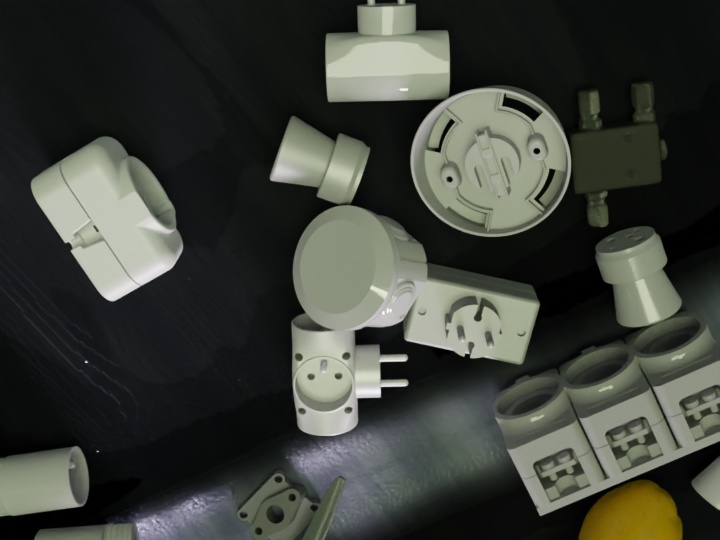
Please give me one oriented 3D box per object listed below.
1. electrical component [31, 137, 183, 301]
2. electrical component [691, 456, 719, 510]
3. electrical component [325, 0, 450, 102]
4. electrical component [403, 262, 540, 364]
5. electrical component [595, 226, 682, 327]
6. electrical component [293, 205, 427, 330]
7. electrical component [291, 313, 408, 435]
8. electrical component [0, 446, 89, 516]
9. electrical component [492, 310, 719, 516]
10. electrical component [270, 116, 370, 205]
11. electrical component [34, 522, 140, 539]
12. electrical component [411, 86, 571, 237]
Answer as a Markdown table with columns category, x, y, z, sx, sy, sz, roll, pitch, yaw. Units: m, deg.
| category | x | y | z | sx | sy | sz | roll | pitch | yaw |
| --- | --- | --- | --- | --- | --- | --- | --- | --- | --- |
| electrical component | -0.162 | -0.036 | 0.710 | 0.059 | 0.053 | 0.095 | -29 | 105 | 10 |
| electrical component | 0.274 | 0.140 | 0.766 | 0.044 | 0.044 | 0.065 | 31 | 101 | -8 |
| electrical component | 0.017 | -0.146 | 0.678 | 0.077 | 0.043 | 0.079 | -1 | 107 | 1 |
| electrical component | 0.075 | 0.035 | 0.717 | 0.083 | 0.075 | 0.047 | 12 | 107 | -3 |
| electrical component | 0.186 | 0.004 | 0.722 | 0.045 | 0.045 | 0.055 | -21 | 106 | 7 |
| electrical component | 0.000 | 0.000 | 0.705 | 0.080 | 0.051 | 0.080 | -4 | 83 | 35 |
| electrical component | -0.006 | 0.071 | 0.746 | 0.079 | 0.044 | 0.077 | -2 | 108 | 2 |
| electrical component | -0.243 | 0.155 | 0.778 | 0.081 | 0.043 | 0.043 | -9 | 107 | 4 |
| electrical component | 0.172 | 0.090 | 0.726 | 0.150 | 0.089 | 0.061 | -25 | 105 | 9 |
| electrical component | -0.026 | -0.070 | 0.702 | 0.055 | 0.045 | 0.045 | 20 | 107 | -5 |
| electrical component | -0.196 | 0.210 | 0.795 | 0.081 | 0.043 | 0.043 | -5 | 107 | 2 |
| electrical component | 0.085 | -0.071 | 0.686 | 0.099 | 0.064 | 0.099 | 4 | 108 | 13 |
